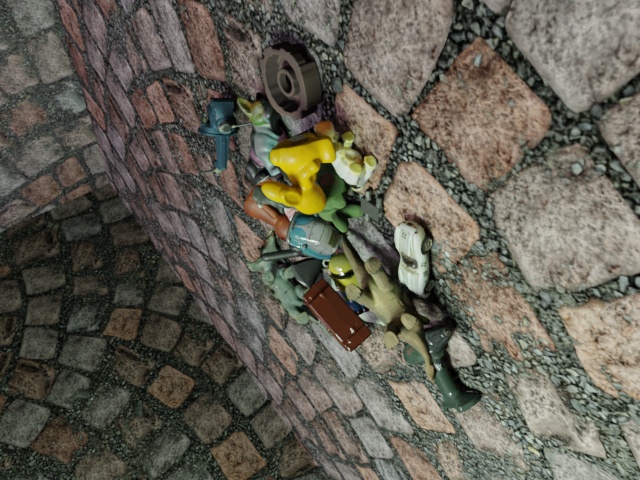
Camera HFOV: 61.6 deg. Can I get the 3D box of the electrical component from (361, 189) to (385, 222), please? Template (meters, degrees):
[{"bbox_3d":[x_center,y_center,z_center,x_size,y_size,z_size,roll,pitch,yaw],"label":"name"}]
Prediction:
[{"bbox_3d":[0.123,-0.073,1.240,0.063,0.021,0.093,40,148,32],"label":"electrical component"}]

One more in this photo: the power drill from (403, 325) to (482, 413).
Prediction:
[{"bbox_3d":[0.294,0.307,1.286,0.207,0.086,0.232,53,156,3],"label":"power drill"}]

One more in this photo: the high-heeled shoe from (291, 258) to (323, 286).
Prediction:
[{"bbox_3d":[-0.057,0.088,1.576,0.145,0.086,0.248,11,169,33],"label":"high-heeled shoe"}]

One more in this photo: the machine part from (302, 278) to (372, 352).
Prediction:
[{"bbox_3d":[0.044,0.207,1.464,0.201,0.087,0.201,46,175,9],"label":"machine part"}]

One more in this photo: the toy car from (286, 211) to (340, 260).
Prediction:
[{"bbox_3d":[-0.003,-0.004,1.396,0.161,0.109,0.103,32,162,-37],"label":"toy car"}]

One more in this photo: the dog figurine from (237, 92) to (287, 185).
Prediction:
[{"bbox_3d":[-0.154,-0.272,1.414,0.192,0.108,0.219,-17,99,49],"label":"dog figurine"}]

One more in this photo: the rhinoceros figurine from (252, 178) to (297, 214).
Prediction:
[{"bbox_3d":[-0.085,-0.115,1.426,0.190,0.073,0.112,9,162,4],"label":"rhinoceros figurine"}]

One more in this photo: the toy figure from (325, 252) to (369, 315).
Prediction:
[{"bbox_3d":[0.087,0.115,1.443,0.180,0.082,0.089,65,158,-10],"label":"toy figure"}]

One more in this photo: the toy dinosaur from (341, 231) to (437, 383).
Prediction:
[{"bbox_3d":[0.143,0.125,1.242,0.198,0.105,0.472,37,-161,-56],"label":"toy dinosaur"}]

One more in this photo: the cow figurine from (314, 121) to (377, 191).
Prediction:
[{"bbox_3d":[0.048,-0.189,1.200,0.167,0.068,0.098,51,159,18],"label":"cow figurine"}]

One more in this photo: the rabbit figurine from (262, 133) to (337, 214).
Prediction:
[{"bbox_3d":[-0.036,-0.128,1.150,0.122,0.162,0.173,21,134,45],"label":"rabbit figurine"}]

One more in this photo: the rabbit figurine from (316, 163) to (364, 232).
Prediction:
[{"bbox_3d":[0.034,-0.099,1.306,0.159,0.121,0.170,41,168,19],"label":"rabbit figurine"}]

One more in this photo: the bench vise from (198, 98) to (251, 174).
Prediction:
[{"bbox_3d":[-0.292,-0.306,1.591,0.224,0.129,0.240,40,132,48],"label":"bench vise"}]

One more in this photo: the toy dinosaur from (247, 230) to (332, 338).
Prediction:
[{"bbox_3d":[-0.112,0.171,1.832,0.404,0.131,0.192,59,167,-11],"label":"toy dinosaur"}]

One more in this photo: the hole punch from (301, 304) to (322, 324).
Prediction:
[{"bbox_3d":[0.021,0.217,1.688,0.142,0.092,0.115,29,172,42],"label":"hole punch"}]

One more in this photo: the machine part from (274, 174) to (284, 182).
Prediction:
[{"bbox_3d":[-0.144,-0.220,1.540,0.139,0.039,0.084,51,145,19],"label":"machine part"}]

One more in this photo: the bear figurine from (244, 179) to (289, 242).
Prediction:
[{"bbox_3d":[-0.121,-0.083,1.586,0.196,0.132,0.120,30,166,8],"label":"bear figurine"}]

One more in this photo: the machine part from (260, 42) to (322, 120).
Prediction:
[{"bbox_3d":[-0.066,-0.362,1.222,0.180,0.056,0.179,40,148,32],"label":"machine part"}]

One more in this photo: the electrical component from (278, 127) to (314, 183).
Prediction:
[{"bbox_3d":[-0.039,-0.198,1.286,0.058,0.115,0.134,51,152,20],"label":"electrical component"}]

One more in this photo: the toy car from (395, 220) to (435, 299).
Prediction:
[{"bbox_3d":[0.207,0.047,1.181,0.074,0.056,0.201,31,143,43],"label":"toy car"}]
